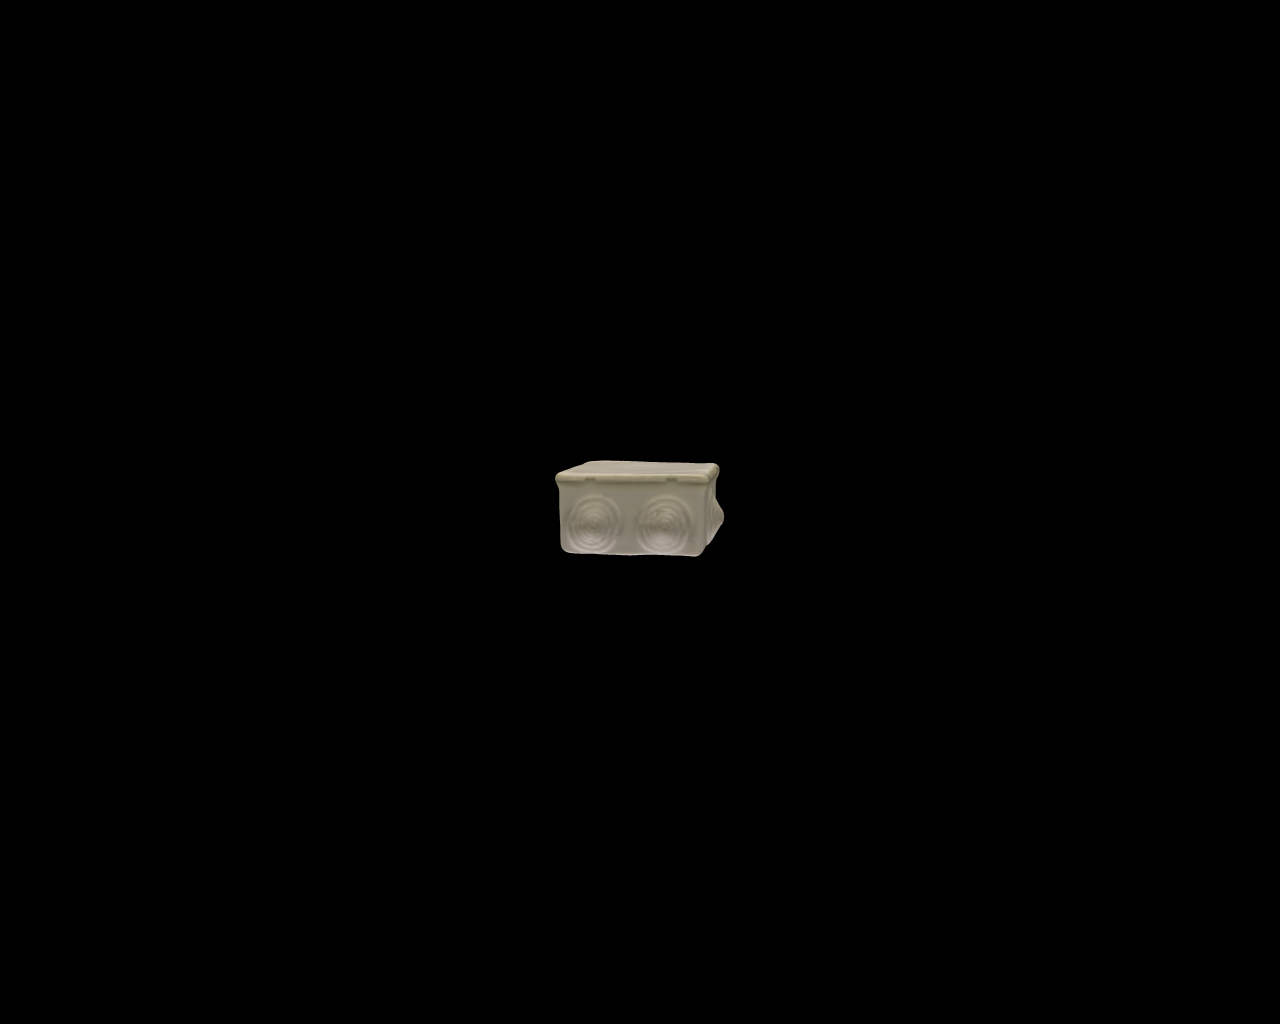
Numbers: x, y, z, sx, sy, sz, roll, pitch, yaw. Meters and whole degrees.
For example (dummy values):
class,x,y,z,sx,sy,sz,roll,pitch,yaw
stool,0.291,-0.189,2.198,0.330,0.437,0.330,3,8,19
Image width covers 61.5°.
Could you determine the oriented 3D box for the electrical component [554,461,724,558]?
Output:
class,x,y,z,sx,sy,sz,roll,pitch,yaw
electrical component,0.001,-0.003,0.650,0.100,0.048,0.100,1,8,9
